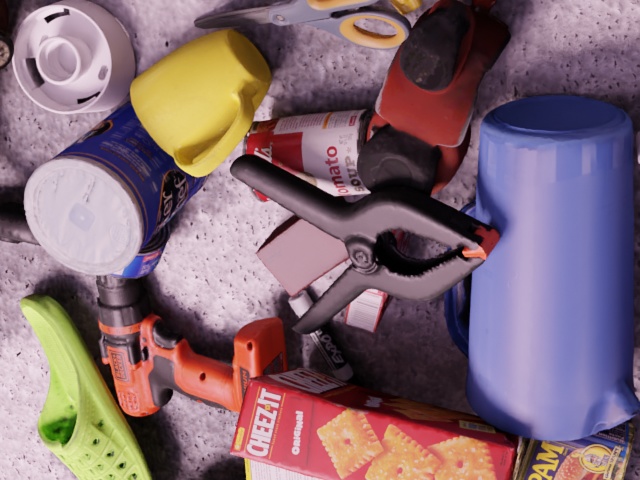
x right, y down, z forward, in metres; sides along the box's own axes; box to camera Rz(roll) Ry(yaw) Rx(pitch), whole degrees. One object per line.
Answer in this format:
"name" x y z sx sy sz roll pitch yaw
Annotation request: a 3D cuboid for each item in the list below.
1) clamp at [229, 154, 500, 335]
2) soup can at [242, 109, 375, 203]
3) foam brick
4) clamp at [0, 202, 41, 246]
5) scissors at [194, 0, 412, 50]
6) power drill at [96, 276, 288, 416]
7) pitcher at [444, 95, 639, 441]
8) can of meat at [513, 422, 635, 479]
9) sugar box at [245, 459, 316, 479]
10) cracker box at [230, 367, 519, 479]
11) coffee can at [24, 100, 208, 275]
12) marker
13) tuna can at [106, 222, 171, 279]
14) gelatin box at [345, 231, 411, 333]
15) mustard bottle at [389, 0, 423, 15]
"clamp" 0.031 -0.004 0.803 0.210 0.036 0.164 -8 118 38
"soup can" -0.003 -0.067 0.862 0.102 0.068 0.068 -3 116 21
"foam brick" -0.006 0.001 0.910 0.078 0.051 0.053 -35 100 31
"clamp" -0.290 -0.017 0.975 0.171 0.120 0.039 10 98 10
"scissors" -0.010 -0.165 0.820 0.096 0.016 0.202 34 156 -29
"power drill" -0.123 0.095 0.990 0.188 0.057 0.184 10 122 28
"pitcher" 0.169 0.017 0.817 0.149 0.145 0.243 -1 114 7
"can of meat" 0.217 0.192 0.928 0.084 0.057 0.102 16 122 8
"sugar box" 0.016 0.209 1.019 0.176 0.048 0.093 6 120 13
"cracker box" 0.054 0.164 0.883 0.214 0.164 0.072 14 88 13
"coffee can" -0.165 -0.048 0.888 0.103 0.140 0.103 9 120 16
"marker" 0.009 0.100 0.977 0.020 0.020 0.121 -22 107 29
"tuna can" -0.178 -0.005 0.950 0.086 0.086 0.034 29 125 4
"gelatin box" 0.052 0.021 0.886 0.030 0.073 0.089 18 121 10
"mustard bottle" 0.019 -0.248 0.761 0.096 0.058 0.191 -24 107 31
